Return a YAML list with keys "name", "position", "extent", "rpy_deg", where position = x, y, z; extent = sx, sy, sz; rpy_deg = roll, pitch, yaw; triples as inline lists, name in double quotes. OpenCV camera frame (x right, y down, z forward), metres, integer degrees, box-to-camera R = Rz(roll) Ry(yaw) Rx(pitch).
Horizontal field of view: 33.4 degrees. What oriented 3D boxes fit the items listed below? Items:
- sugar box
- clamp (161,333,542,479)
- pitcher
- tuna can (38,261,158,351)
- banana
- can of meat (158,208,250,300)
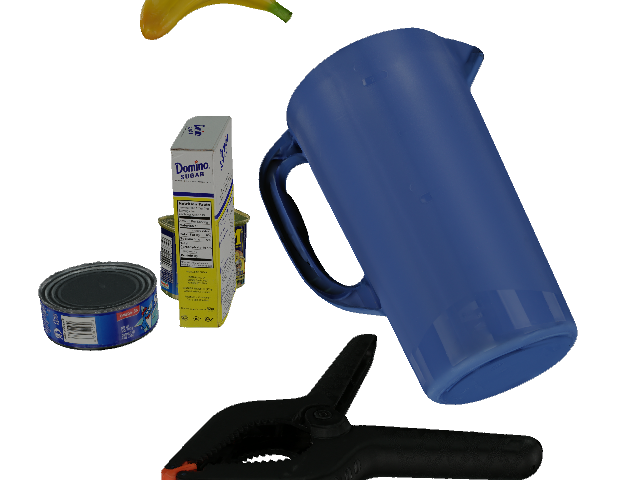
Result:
- name: "sugar box"
  position: [-0.106, -0.017, 0.977]
  extent: [0.048, 0.176, 0.093]
  rpy_deg: [0, 24, 5]
- name: "clamp"
  position: [-0.001, 0.110, 0.620]
  extent: [0.209, 0.036, 0.165]
  rpy_deg: [-9, 24, -28]
- name: "pitcher"
  position: [0.068, -0.010, 0.740]
  extent: [0.144, 0.243, 0.149]
  rpy_deg: [-7, -28, -31]
- name: "tuna can"
  position: [-0.163, 0.048, 0.788]
  extent: [0.086, 0.034, 0.086]
  rpy_deg: [-1, 23, 0]
- name: "banana"
  position: [-0.106, -0.228, 1.002]
  extent: [0.197, 0.070, 0.037]
  rpy_deg: [-22, -28, -47]
- name: "can of meat"
  position: [-0.130, 0.014, 1.194]
  extent: [0.101, 0.084, 0.058]
  rpy_deg: [-11, 23, -38]
